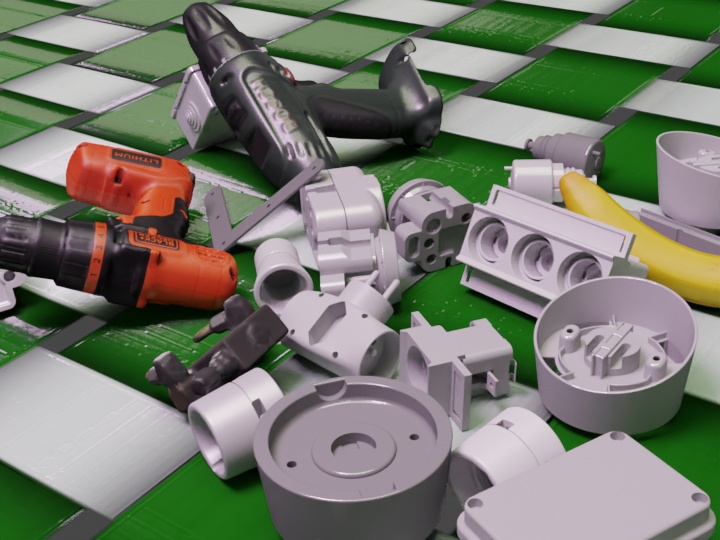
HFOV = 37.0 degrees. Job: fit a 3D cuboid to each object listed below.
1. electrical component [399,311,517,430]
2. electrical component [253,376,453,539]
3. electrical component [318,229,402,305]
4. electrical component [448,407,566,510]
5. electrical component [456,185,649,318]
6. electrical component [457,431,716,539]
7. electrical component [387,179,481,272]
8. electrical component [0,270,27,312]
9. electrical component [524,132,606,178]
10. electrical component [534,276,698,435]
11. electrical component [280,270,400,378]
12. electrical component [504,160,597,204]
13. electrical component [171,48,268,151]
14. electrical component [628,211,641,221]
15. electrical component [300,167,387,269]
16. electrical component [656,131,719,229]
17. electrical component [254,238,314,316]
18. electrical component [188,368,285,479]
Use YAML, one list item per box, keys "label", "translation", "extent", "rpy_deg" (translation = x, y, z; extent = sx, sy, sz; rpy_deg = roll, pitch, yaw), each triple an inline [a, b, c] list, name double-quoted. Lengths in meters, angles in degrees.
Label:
- label: "electrical component"
  translation: [0.063, 0.062, 0.699]
  extent: [0.064, 0.042, 0.081]
  rpy_deg: [-10, 31, -19]
- label: "electrical component"
  translation: [-0.002, 0.114, 0.595]
  extent: [0.108, 0.060, 0.108]
  rpy_deg: [-3, 30, 1]
- label: "electrical component"
  translation: [0.000, 0.000, 0.798]
  extent: [0.057, 0.058, 0.078]
  rpy_deg: [-6, 30, 1]
- label: "electrical component"
  translation: [0.081, 0.111, 0.599]
  extent: [0.047, 0.055, 0.055]
  rpy_deg: [-27, 37, -29]
- label: "electrical component"
  translation: [0.140, -0.006, 0.779]
  extent: [0.121, 0.078, 0.063]
  rpy_deg: [25, 11, 40]
- label: "electrical component"
  translation: [0.113, 0.138, 0.544]
  extent: [0.113, 0.057, 0.078]
  rpy_deg: [-19, 33, -25]
- label: "electrical component"
  translation: [0.057, -0.038, 0.859]
  extent: [0.078, 0.058, 0.057]
  rpy_deg: [-16, 35, -21]
- label: "electrical component"
  translation: [-0.292, -0.008, 0.830]
  extent: [0.058, 0.078, 0.057]
  rpy_deg: [-18, 12, -22]
- label: "electrical component"
  translation: [0.186, -0.106, 0.979]
  extent: [0.078, 0.040, 0.040]
  rpy_deg: [20, 37, 34]
- label: "electrical component"
  translation: [0.159, 0.055, 0.678]
  extent: [0.099, 0.064, 0.099]
  rpy_deg: [-3, 30, 2]
- label: "electrical component"
  translation: [-0.004, 0.034, 0.734]
  extent: [0.077, 0.043, 0.079]
  rpy_deg: [24, 68, 37]
- label: "electrical component"
  translation: [0.164, -0.075, 0.928]
  extent: [0.078, 0.040, 0.040]
  rpy_deg: [0, 30, 5]
- label: "electrical component"
  translation: [-0.131, -0.168, 1.069]
  extent: [0.100, 0.099, 0.048]
  rpy_deg: [-22, 76, -29]
- label: "electrical component"
  translation: [0.186, -0.027, 0.842]
  extent: [0.078, 0.040, 0.040]
  rpy_deg: [1, 30, 9]
- label: "electrical component"
  translation: [-0.013, -0.044, 0.879]
  extent: [0.059, 0.053, 0.095]
  rpy_deg: [-8, 30, -8]
- label: "electrical component"
  translation: [0.295, -0.077, 0.893]
  extent: [0.099, 0.064, 0.099]
  rpy_deg: [-3, 29, 2]
- label: "electrical component"
  translation: [-0.061, 0.003, 0.817]
  extent: [0.044, 0.044, 0.065]
  rpy_deg: [-7, 25, -7]
- label: "electrical component"
  translation: [-0.071, 0.093, 0.646]
  extent: [0.047, 0.055, 0.055]
  rpy_deg: [-24, 36, -25]
